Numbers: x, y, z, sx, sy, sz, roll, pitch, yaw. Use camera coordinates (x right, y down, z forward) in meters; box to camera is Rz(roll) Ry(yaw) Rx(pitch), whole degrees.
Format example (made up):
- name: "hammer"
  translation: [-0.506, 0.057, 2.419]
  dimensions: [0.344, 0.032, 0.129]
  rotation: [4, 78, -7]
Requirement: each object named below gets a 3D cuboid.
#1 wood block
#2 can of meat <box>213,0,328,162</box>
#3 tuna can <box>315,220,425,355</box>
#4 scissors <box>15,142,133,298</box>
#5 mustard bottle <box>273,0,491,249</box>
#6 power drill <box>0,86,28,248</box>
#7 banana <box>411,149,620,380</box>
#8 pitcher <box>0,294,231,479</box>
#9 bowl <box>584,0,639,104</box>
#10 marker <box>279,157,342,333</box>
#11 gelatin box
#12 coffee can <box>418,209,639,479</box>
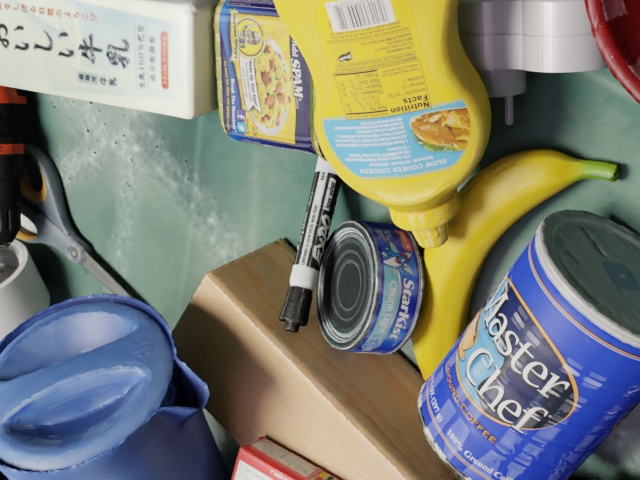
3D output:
- name: "wood block"
  translation: [0.002, 0.109, 0.723]
  dimensions: [0.206, 0.090, 0.091]
  rotation: [44, 126, 15]
- name: "can of meat"
  translation: [-0.019, -0.107, 0.679]
  dimensions: [0.084, 0.057, 0.102]
  rotation: [13, 113, 33]
- name: "tuna can"
  translation: [0.030, 0.030, 0.683]
  dimensions: [0.086, 0.033, 0.086]
  rotation: [-22, 65, 60]
- name: "scissors"
  translation: [-0.199, -0.011, 0.867]
  dimensions: [0.202, 0.016, 0.096]
  rotation: [28, 120, 24]
- name: "mustard bottle"
  translation: [0.042, -0.077, 0.577]
  dimensions: [0.096, 0.058, 0.191]
  rotation: [-6, 122, 19]
- name: "power drill"
  translation: [-0.319, -0.086, 0.882]
  dimensions: [0.188, 0.057, 0.184]
  rotation: [1, 94, 30]
- name: "banana"
  translation: [0.097, 0.012, 0.653]
  dimensions: [0.070, 0.037, 0.198]
  rotation: [43, 126, 16]
- name: "pitcher"
  translation: [-0.136, 0.160, 0.724]
  dimensions: [0.149, 0.145, 0.243]
  rotation: [40, 157, 41]
- name: "bowl"
  translation: [0.212, -0.129, 0.508]
  dimensions: [0.162, 0.055, 0.162]
  rotation: [13, 114, 31]
- name: "marker"
  translation: [-0.005, 0.001, 0.692]
  dimensions: [0.020, 0.020, 0.121]
  rotation: [5, 76, 34]
- name: "gelatin box"
  translation: [-0.026, 0.183, 0.685]
  dimensions: [0.073, 0.030, 0.089]
  rotation: [25, 110, 26]
- name: "coffee can"
  translation: [0.133, 0.068, 0.607]
  dimensions: [0.103, 0.102, 0.140]
  rotation: [41, 126, 16]
